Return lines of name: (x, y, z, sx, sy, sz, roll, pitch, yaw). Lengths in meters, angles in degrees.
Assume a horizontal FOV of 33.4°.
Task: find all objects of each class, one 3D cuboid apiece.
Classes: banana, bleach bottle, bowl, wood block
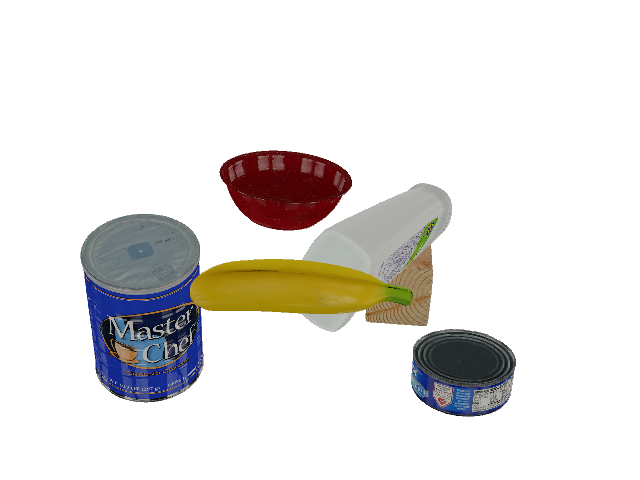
banana: (-0.034, 0.038, 0.787, 0.198, 0.037, 0.069, 1, -23, 34)
bleach bottle: (0.068, 0.003, 1.077, 0.068, 0.103, 0.250, 38, 31, 15)
bowl: (-0.044, -0.056, 1.303, 0.162, 0.055, 0.162, 5, 26, -3)
wood block: (0.117, 0.038, 1.586, 0.091, 0.090, 0.206, 4, 24, 2)

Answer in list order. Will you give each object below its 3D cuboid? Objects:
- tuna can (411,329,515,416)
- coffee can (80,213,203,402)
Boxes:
tuna can: (0.119, 0.110, 0.896, 0.086, 0.034, 0.086, 2, 26, -1)
coffee can: (-0.158, 0.061, 0.967, 0.103, 0.140, 0.103, 2, 40, -2)
